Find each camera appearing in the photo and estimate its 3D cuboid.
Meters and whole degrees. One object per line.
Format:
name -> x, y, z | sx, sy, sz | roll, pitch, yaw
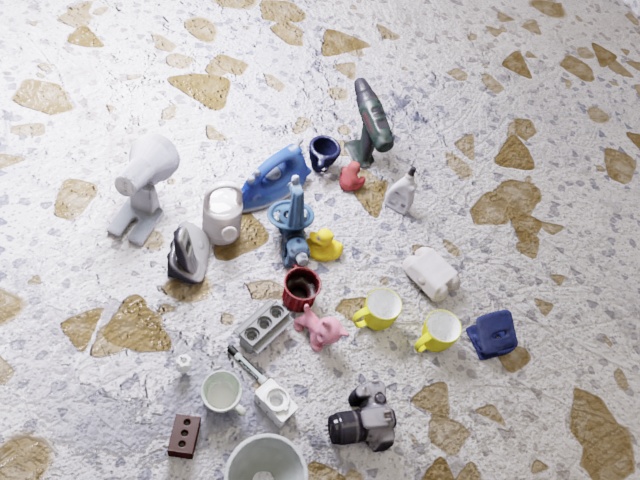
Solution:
camera -> 0.087, 0.385, 1.247 | 0.137, 0.101, 0.143 | -3, 58, -14

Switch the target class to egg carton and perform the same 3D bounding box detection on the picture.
egg carton -> 0.292, 0.091, 1.509 | 0.107, 0.069, 0.150 | -34, 69, -29

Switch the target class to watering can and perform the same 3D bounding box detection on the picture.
watering can -> -0.237, -0.073, 1.422 | 0.101, 0.194, 0.172 | -28, 67, -27

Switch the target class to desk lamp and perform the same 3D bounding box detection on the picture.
desk lamp -> -0.434, -0.129, 1.403 | 0.118, 0.213, 0.203 | 21, 55, 2

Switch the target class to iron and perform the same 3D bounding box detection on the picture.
iron -> -0.135, -0.177, 1.547 | 0.118, 0.141, 0.259 | 41, 58, 15

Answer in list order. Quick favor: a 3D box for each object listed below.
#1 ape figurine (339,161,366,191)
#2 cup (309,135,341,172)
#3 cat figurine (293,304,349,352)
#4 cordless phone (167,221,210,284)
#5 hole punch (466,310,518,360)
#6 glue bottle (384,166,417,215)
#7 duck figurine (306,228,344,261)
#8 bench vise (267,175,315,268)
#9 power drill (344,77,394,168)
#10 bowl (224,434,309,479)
ape figurine -> 0.092, -0.188, 1.636 | 0.076, 0.092, 0.077 | -33, 69, -29
cup -> 0.005, -0.229, 1.642 | 0.091, 0.095, 0.118 | 14, 55, -3
cat figurine -> 0.004, 0.201, 1.340 | 0.067, 0.118, 0.127 | -36, 70, -30
cordless phone -> -0.311, 0.005, 1.358 | 0.094, 0.185, 0.147 | 6, 56, -8
hole punch -> 0.439, 0.237, 1.432 | 0.109, 0.091, 0.101 | -11, 60, -19
glue bottle -> 0.235, -0.144, 1.590 | 0.078, 0.173, 0.037 | 32, 56, 10
duck figurine -> 0.014, 0.005, 1.493 | 0.104, 0.086, 0.077 | 12, 55, -5
bench vise -> -0.052, -0.046, 1.430 | 0.122, 0.220, 0.207 | -24, 65, -25
power drill -> 0.134, -0.323, 1.665 | 0.076, 0.208, 0.229 | -14, 61, -21
bowl -> -0.110, 0.483, 1.153 | 0.167, 0.075, 0.167 | 6, 56, -9
